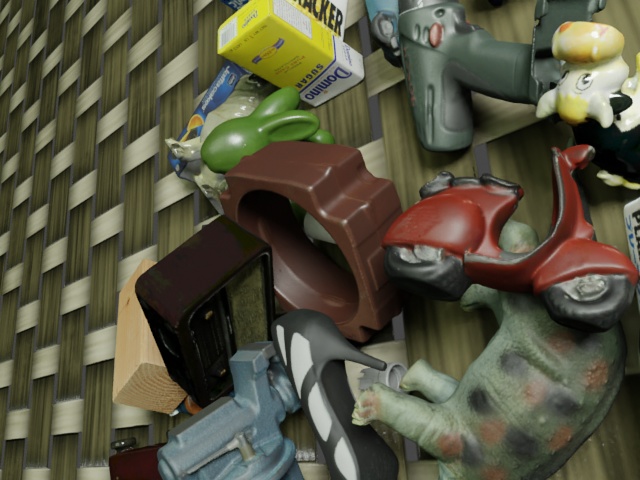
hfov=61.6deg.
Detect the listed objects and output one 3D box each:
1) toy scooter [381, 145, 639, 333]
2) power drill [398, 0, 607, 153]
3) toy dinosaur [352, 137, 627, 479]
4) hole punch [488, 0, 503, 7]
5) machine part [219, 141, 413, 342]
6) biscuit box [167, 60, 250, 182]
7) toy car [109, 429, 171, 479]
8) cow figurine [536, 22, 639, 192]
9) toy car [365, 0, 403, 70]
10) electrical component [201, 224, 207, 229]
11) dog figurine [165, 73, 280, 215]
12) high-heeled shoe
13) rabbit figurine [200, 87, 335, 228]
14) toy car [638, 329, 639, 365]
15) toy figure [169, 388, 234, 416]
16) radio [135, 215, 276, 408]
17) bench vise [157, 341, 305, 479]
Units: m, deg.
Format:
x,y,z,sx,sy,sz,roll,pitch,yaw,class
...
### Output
x,y,z,sx,sy,sz,roll,pitch,yaw,class
0.140,-0.014,0.405,0.184,0.075,0.135,10,74,32,toy scooter
0.146,-0.191,0.498,0.208,0.086,0.231,22,123,52,power drill
0.171,0.116,0.448,0.192,0.131,0.404,36,99,29,toy dinosaur
0.191,-0.318,0.545,0.092,0.115,0.142,-2,77,51,hole punch
-0.001,-0.002,0.580,0.202,0.200,0.087,12,43,43,machine part
-0.168,-0.188,0.870,0.202,0.059,0.063,-51,50,20,biscuit box
-0.249,0.335,0.810,0.202,0.053,0.089,-23,74,32,toy car
0.222,-0.098,0.414,0.068,0.167,0.098,38,109,55,cow figurine
0.103,-0.287,0.623,0.103,0.109,0.161,-17,75,20,toy car
-0.133,0.032,0.782,0.134,0.058,0.115,-9,71,40,electrical component
-0.106,-0.138,0.792,0.190,0.172,0.121,-35,36,-8,dog figurine
0.003,0.199,0.563,0.145,0.086,0.248,9,100,35,high-heeled shoe
-0.060,-0.104,0.672,0.159,0.170,0.121,-50,51,22,rabbit figurine
0.288,0.021,0.396,0.074,0.056,0.201,10,85,25,toy car
-0.158,0.217,0.755,0.154,0.064,0.057,-29,98,39,toy figure
-0.121,0.092,0.623,0.073,0.131,0.229,35,146,26,radio
-0.054,0.242,0.599,0.129,0.223,0.240,-19,97,43,bench vise
